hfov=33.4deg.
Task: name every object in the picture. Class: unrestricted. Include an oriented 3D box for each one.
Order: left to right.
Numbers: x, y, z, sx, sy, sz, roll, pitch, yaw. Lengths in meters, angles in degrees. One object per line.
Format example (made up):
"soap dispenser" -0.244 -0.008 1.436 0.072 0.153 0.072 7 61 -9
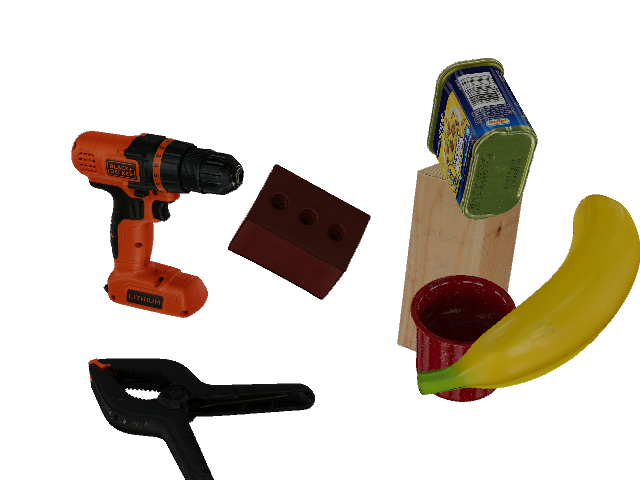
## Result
"power drill" -0.158 -0.017 1.081 0.185 0.188 0.057 11 30 22
"clamp" -0.121 0.149 0.975 0.210 0.036 0.164 22 36 32
"foam brick" -0.015 -0.006 0.743 0.078 0.053 0.051 28 -31 -3
"mug" 0.127 0.084 0.978 0.093 0.081 0.117 -5 39 -1
"wood block" 0.155 0.023 1.180 0.090 0.206 0.090 19 25 32
"can of meat" 0.129 -0.080 0.855 0.057 0.084 0.102 -9 -41 -11
"banana" 0.129 0.022 0.561 0.070 0.037 0.197 12 35 38
